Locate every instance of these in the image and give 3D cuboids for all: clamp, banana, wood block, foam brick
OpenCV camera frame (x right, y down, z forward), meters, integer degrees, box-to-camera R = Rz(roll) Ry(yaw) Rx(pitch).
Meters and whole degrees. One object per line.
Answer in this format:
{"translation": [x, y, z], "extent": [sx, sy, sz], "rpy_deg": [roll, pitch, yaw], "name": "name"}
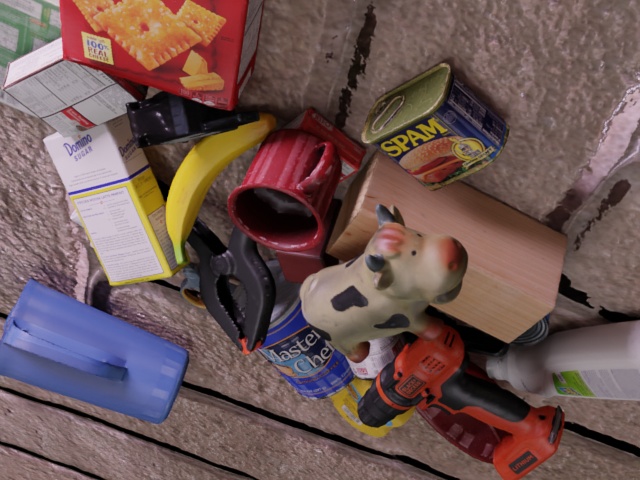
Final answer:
{"translation": [0.140, 0.103, 1.159], "extent": [0.120, 0.039, 0.171], "rpy_deg": [34, 167, 10], "name": "clamp"}
{"translation": [-0.108, -0.066, 1.066], "extent": [0.070, 0.037, 0.198], "rpy_deg": [47, 123, 18], "name": "banana"}
{"translation": [0.123, 0.006, 1.031], "extent": [0.206, 0.090, 0.090], "rpy_deg": [26, 145, -8], "name": "wood block"}
{"translation": [-0.104, 0.018, 1.132], "extent": [0.165, 0.036, 0.210], "rpy_deg": [0, 104, 35], "name": "clamp"}
{"translation": [-0.007, 0.001, 1.103], "extent": [0.051, 0.078, 0.053], "rpy_deg": [6, 143, 17], "name": "foam brick"}

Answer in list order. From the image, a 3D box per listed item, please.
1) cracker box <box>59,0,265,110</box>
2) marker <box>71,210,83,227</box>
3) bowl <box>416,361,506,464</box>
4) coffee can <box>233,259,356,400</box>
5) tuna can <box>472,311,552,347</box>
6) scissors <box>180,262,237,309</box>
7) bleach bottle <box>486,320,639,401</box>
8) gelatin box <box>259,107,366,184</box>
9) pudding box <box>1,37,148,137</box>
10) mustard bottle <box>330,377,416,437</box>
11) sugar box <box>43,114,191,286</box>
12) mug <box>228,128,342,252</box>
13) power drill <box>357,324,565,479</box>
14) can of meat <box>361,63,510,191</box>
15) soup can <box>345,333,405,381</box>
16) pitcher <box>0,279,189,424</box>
{"translation": [-0.129, -0.217, 0.875], "extent": [0.164, 0.072, 0.214], "rpy_deg": [18, 145, 2], "name": "cracker box"}
{"translation": [-0.244, 0.002, 1.274], "extent": [0.121, 0.020, 0.020], "rpy_deg": [39, 141, -25], "name": "marker"}
{"translation": [0.168, 0.187, 1.253], "extent": [0.162, 0.055, 0.162], "rpy_deg": [39, 158, 18], "name": "bowl"}
{"translation": [-0.025, 0.103, 1.226], "extent": [0.103, 0.102, 0.140], "rpy_deg": [-9, 135, 36], "name": "coffee can"}
{"translation": [0.202, 0.075, 1.133], "extent": [0.086, 0.033, 0.086], "rpy_deg": [14, 145, 10], "name": "tuna can"}
{"translation": [-0.130, 0.042, 1.242], "extent": [0.096, 0.016, 0.202], "rpy_deg": [10, 157, 2], "name": "scissors"}
{"translation": [0.292, 0.129, 1.137], "extent": [0.251, 0.068, 0.102], "rpy_deg": [-6, 137, 36], "name": "bleach bottle"}
{"translation": [-0.010, -0.082, 1.034], "extent": [0.073, 0.030, 0.089], "rpy_deg": [36, 142, -19], "name": "gelatin box"}
{"translation": [-0.235, -0.150, 1.028], "extent": [0.114, 0.039, 0.090], "rpy_deg": [-18, 139, 30], "name": "pudding box"}
{"translation": [0.067, 0.184, 1.281], "extent": [0.096, 0.058, 0.192], "rpy_deg": [45, 161, 6], "name": "mustard bottle"}
{"translation": [-0.212, -0.041, 1.120], "extent": [0.093, 0.048, 0.176], "rpy_deg": [-10, 108, 33], "name": "sugar box"}
{"translation": [-0.022, -0.053, 0.978], "extent": [0.093, 0.081, 0.117], "rpy_deg": [33, 143, -15], "name": "mug"}
{"translation": [0.147, 0.184, 1.131], "extent": [0.187, 0.057, 0.185], "rpy_deg": [31, 138, -6], "name": "power drill"}
{"translation": [0.102, -0.096, 0.936], "extent": [0.083, 0.057, 0.102], "rpy_deg": [36, 143, -26], "name": "can of meat"}
{"translation": [0.051, 0.096, 1.182], "extent": [0.069, 0.068, 0.102], "rpy_deg": [-8, 116, 35], "name": "soup can"}
{"translation": [-0.302, 0.156, 1.412], "extent": [0.242, 0.149, 0.145], "rpy_deg": [22, 130, -8], "name": "pitcher"}
